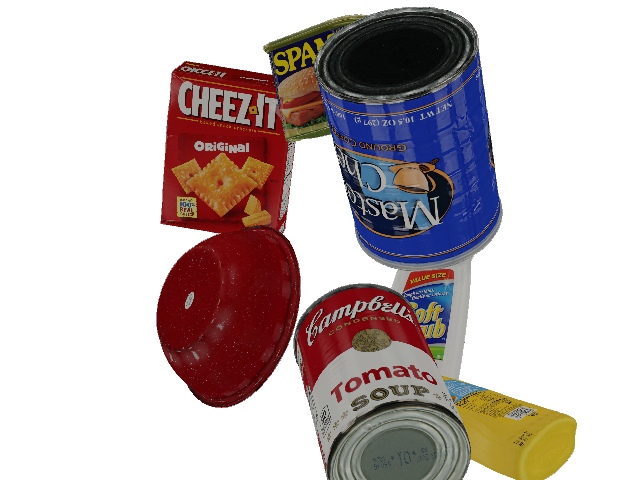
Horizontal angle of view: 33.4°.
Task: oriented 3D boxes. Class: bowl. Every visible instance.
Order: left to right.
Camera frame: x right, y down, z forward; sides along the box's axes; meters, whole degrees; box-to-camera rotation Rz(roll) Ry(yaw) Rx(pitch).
[{"bbox_3d":[-0.089,0.056,0.895,0.055,0.162,0.162,22,-14,-38],"label":"bowl"}]

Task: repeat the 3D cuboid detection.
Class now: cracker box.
[{"bbox_3d":[-0.120,-0.115,1.411,0.164,0.214,0.072,10,23,6],"label":"cracker box"}]

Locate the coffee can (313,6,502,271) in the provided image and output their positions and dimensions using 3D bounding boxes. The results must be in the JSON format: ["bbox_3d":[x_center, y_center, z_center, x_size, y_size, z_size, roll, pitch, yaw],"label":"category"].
[{"bbox_3d":[0.060,-0.065,0.696,0.103,0.140,0.103,-9,41,8],"label":"coffee can"}]

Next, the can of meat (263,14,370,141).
[{"bbox_3d":[0.007,-0.134,0.898,0.102,0.084,0.057,-12,-1,39],"label":"can of meat"}]

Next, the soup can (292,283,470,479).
[{"bbox_3d":[0.027,0.076,0.518,0.068,0.068,0.102,0,29,-11],"label":"soup can"}]

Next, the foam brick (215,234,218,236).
[{"bbox_3d":[-0.087,0.037,1.158,0.078,0.051,0.053,17,30,2],"label":"foam brick"}]

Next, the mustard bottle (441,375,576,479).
[{"bbox_3d":[0.138,0.169,1.016,0.192,0.058,0.096,15,22,41],"label":"mustard bottle"}]

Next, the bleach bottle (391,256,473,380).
[{"bbox_3d":[0.115,0.072,1.199,0.103,0.251,0.068,9,14,18],"label":"bleach bottle"}]
